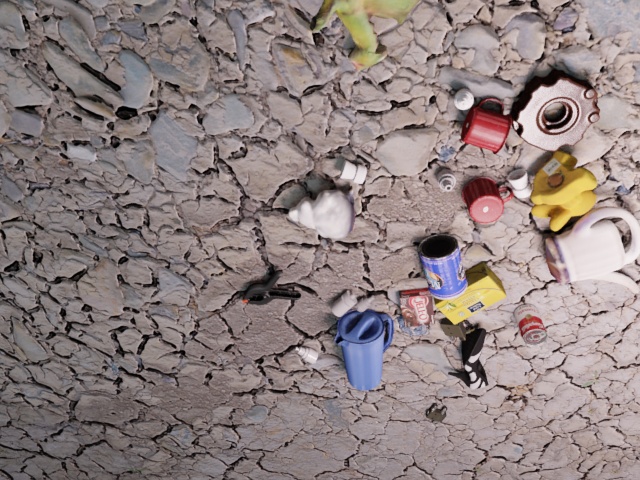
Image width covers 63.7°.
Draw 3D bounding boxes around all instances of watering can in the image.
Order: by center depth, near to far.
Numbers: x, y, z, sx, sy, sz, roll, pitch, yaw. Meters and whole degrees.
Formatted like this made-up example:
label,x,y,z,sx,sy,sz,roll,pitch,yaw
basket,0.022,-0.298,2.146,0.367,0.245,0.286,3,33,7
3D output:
label,x,y,z,sx,sy,sz,roll,pitch,yaw
watering can,0.697,0.054,1.303,0.223,0.106,0.341,-20,128,17

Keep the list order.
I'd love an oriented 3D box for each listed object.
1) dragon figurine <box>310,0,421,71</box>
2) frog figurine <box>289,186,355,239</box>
label,x,y,z,sx,sy,sz,roll,pitch,yaw
dragon figurine,0.097,-0.519,0.984,0.243,0.125,0.401,0,128,-17
frog figurine,0.004,-0.064,1.269,0.159,0.125,0.134,-3,145,-7
